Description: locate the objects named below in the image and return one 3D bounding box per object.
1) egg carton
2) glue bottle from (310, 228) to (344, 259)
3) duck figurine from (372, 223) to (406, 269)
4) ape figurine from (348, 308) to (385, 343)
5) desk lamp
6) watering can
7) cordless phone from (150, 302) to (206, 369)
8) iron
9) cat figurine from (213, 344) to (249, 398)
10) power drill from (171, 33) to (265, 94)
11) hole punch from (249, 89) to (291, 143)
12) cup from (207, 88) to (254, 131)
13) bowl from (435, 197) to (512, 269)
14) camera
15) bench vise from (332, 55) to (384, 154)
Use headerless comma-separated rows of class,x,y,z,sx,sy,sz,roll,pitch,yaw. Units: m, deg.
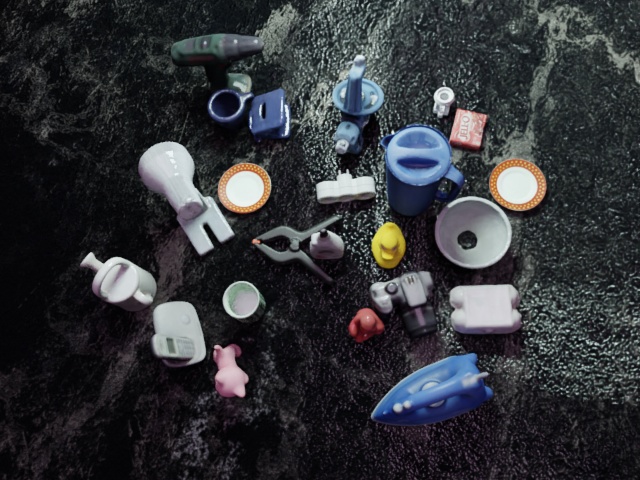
egg carton,0.359,0.152,1.247,0.150,0.069,0.107,-3,74,4
glue bottle,0.012,0.005,1.262,0.078,0.173,0.037,-4,73,4
duck figurine,0.156,0.006,1.296,0.077,0.086,0.104,6,74,6
ape figurine,0.102,0.184,1.245,0.077,0.092,0.076,9,75,7
desk lamp,-0.300,-0.095,1.294,0.118,0.213,0.203,-34,74,-5
watering can,-0.448,0.091,1.261,0.172,0.194,0.101,10,75,7
cordless phone,-0.319,0.198,1.225,0.094,0.185,0.147,-20,73,-1
iron,0.225,0.320,1.171,0.258,0.141,0.118,-22,73,-2
cat figurine,-0.198,0.284,1.226,0.067,0.118,0.127,-21,73,-2
power drill,-0.232,-0.424,1.386,0.229,0.208,0.075,2,74,5
hole punch,-0.126,-0.305,1.405,0.101,0.091,0.108,-3,74,4
cup,-0.210,-0.318,1.413,0.118,0.095,0.091,-27,74,-4
bowl,0.340,-0.009,1.292,0.167,0.075,0.167,-1,74,4
camera,0.192,0.145,1.245,0.143,0.101,0.137,-17,73,0
bench vise,0.089,-0.308,1.322,0.121,0.220,0.207,-2,74,4
